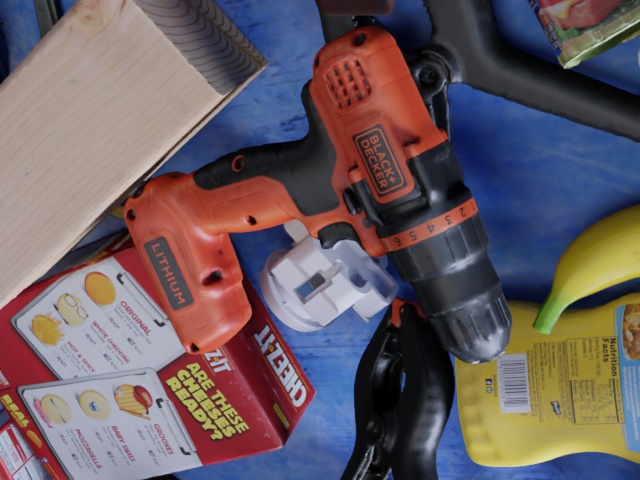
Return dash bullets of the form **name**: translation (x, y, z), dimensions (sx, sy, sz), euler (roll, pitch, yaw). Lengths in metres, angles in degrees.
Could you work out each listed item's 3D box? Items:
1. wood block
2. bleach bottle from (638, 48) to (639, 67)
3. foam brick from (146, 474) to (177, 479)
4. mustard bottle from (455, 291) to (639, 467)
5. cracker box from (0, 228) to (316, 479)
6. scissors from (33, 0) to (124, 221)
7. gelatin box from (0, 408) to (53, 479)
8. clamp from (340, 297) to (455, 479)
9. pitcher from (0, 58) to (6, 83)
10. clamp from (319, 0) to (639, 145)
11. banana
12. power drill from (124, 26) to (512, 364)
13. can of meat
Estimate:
- **wood block**: translation (-0.142, -0.063, 0.632), dimensions (0.206, 0.090, 0.091), euler (-40, 96, 25)
- **bleach bottle**: translation (0.272, -0.089, 0.449), dimensions (0.251, 0.068, 0.102), euler (-21, 88, 32)
- **foam brick**: translation (-0.153, 0.209, 0.821), dimensions (0.051, 0.078, 0.053), euler (39, 126, 3)
- **mustard bottle**: translation (0.174, 0.076, 0.592), dimensions (0.192, 0.058, 0.096), euler (-6, 82, 28)
- **cracker box**: translation (-0.133, 0.082, 0.744), dimensions (0.214, 0.072, 0.164), euler (-20, 108, 32)
- **scissors**: translation (-0.150, -0.092, 0.688), dimensions (0.096, 0.016, 0.202), euler (19, 122, 13)
- **gelatin box**: translation (-0.221, 0.158, 0.817), dimensions (0.030, 0.089, 0.073), euler (-8, 114, 30)
- **clamp**: translation (0.051, 0.123, 0.637), dimensions (0.120, 0.039, 0.171), euler (12, 91, 51)
- **pitcher**: translation (-0.336, -0.126, 0.696), dimensions (0.243, 0.149, 0.145), euler (28, 165, 13)
- **clamp**: translation (0.060, -0.084, 0.576), dimensions (0.210, 0.036, 0.165), euler (46, 126, -1)
- **banana**: translation (0.209, 0.011, 0.550), dimensions (0.198, 0.037, 0.069), euler (-4, 92, 21)
- **power drill**: translation (-0.004, 0.001, 0.582), dimensions (0.188, 0.057, 0.184), euler (-22, 93, 28)
- **can of meat**: translation (0.135, -0.138, 0.483), dimensions (0.102, 0.057, 0.084), euler (-29, 85, 35)
